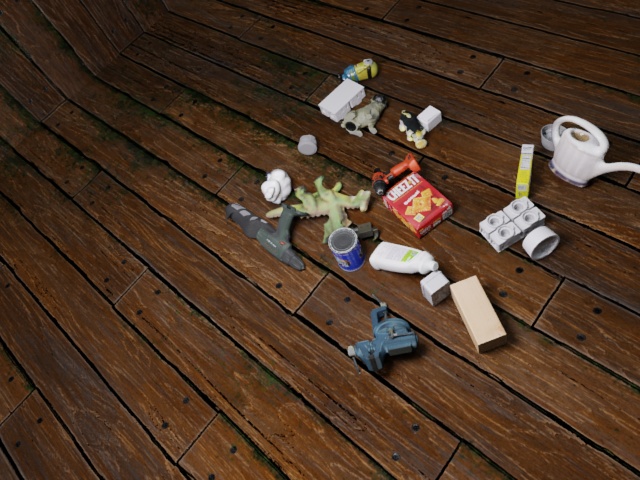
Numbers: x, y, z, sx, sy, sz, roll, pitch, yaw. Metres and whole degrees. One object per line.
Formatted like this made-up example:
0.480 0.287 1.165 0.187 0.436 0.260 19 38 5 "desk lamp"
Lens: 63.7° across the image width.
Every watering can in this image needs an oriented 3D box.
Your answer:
0.890 -0.263 1.702 0.105 0.219 0.354 -22 53 -18 "watering can"

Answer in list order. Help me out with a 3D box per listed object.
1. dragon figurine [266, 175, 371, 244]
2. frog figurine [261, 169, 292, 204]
0.006 -0.099 1.961 0.409 0.120 0.247 -29 62 9 "dragon figurine"
-0.170 -0.212 2.042 0.122 0.160 0.137 13 97 -8 "frog figurine"
